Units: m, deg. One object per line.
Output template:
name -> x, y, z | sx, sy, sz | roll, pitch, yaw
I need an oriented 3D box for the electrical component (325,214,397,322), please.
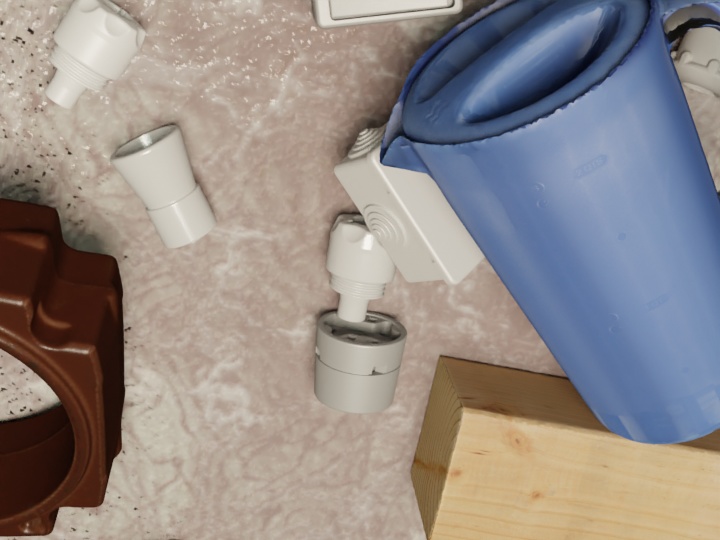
electrical component -> 0.000, 0.000, 0.648 | 0.043, 0.043, 0.062 | 9, 108, -7

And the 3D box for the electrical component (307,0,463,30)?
electrical component -> 0.005, -0.167, 0.588 | 0.096, 0.061, 0.061 | -7, 107, -2

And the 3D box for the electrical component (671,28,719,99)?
electrical component -> 0.210, -0.133, 0.623 | 0.048, 0.048, 0.062 | 21, 97, -10

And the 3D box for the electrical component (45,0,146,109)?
electrical component -> -0.152, -0.120, 0.601 | 0.043, 0.043, 0.062 | 35, 103, -13

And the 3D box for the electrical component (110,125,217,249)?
electrical component -> -0.111, -0.046, 0.628 | 0.044, 0.044, 0.065 | -23, 112, 3

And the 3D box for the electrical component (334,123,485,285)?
electrical component -> 0.045, -0.050, 0.615 | 0.100, 0.048, 0.099 | -43, 108, -27

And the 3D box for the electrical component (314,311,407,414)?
electrical component -> -0.001, 0.057, 0.660 | 0.055, 0.055, 0.047 | 5, 110, -6
